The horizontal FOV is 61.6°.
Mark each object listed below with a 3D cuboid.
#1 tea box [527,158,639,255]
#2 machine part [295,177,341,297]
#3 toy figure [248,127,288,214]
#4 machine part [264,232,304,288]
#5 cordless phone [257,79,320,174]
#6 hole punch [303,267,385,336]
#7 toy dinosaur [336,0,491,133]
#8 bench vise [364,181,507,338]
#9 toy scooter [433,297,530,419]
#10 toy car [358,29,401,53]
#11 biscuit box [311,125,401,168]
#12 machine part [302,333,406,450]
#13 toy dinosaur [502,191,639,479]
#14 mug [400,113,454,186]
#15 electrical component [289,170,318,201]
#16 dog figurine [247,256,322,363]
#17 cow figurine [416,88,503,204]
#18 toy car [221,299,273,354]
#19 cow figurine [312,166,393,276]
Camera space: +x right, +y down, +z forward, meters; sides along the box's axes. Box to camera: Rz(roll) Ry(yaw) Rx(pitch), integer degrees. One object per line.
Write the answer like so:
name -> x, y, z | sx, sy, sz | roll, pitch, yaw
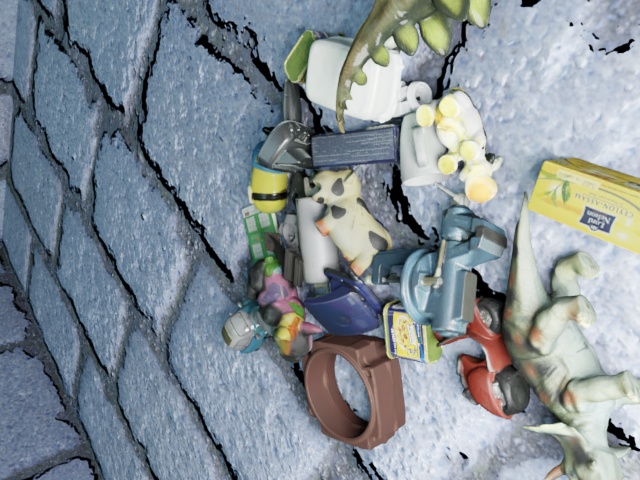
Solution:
tea box -> 0.354, -0.041, 0.644 | 0.170, 0.098, 0.068 | 31, 119, 41
machine part -> -0.002, -0.003, 1.051 | 0.079, 0.079, 0.243 | 0, 98, 47
toy figure -> -0.103, -0.143, 1.128 | 0.089, 0.082, 0.180 | 36, 120, 39
machine part -> -0.071, 0.033, 1.082 | 0.139, 0.039, 0.084 | 47, 148, 45
cordless phone -> -0.061, -0.223, 1.021 | 0.089, 0.146, 0.184 | -2, 91, 22
hole punch -> 0.047, 0.120, 0.978 | 0.116, 0.092, 0.142 | 9, 143, 51
toy dinosaur -> 0.149, -0.363, 0.731 | 0.471, 0.105, 0.199 | -46, 73, 19
bench vise -> 0.163, 0.037, 0.844 | 0.241, 0.129, 0.223 | -7, 81, 49
toy scooter -> 0.242, 0.183, 0.833 | 0.135, 0.075, 0.183 | -17, 83, 48
toy car -> 0.124, -0.359, 0.851 | 0.201, 0.056, 0.073 | -47, 65, 43
biscuit box -> 0.071, -0.164, 0.950 | 0.203, 0.059, 0.062 | 5, 103, 46
machine part -> 0.060, 0.288, 1.043 | 0.201, 0.087, 0.201 | -1, 96, 48
toy dinosaur -> 0.316, 0.151, 0.723 | 0.192, 0.131, 0.405 | -40, 63, 44
mug -> 0.156, -0.145, 0.831 | 0.081, 0.109, 0.107 | -11, 80, 22
electrical component -> -0.033, -0.111, 1.101 | 0.063, 0.021, 0.094 | 46, 129, 31
dog figurine -> -0.071, 0.137, 1.081 | 0.219, 0.108, 0.191 | -158, 64, -68
cow figurine -> 0.215, -0.139, 0.789 | 0.068, 0.098, 0.167 | -20, 102, 42
toy car -> -0.181, 0.209, 1.273 | 0.161, 0.103, 0.109 | -51, 61, 38
cow figurine -> 0.054, -0.045, 0.963 | 0.195, 0.127, 0.085 | 52, 175, 8
